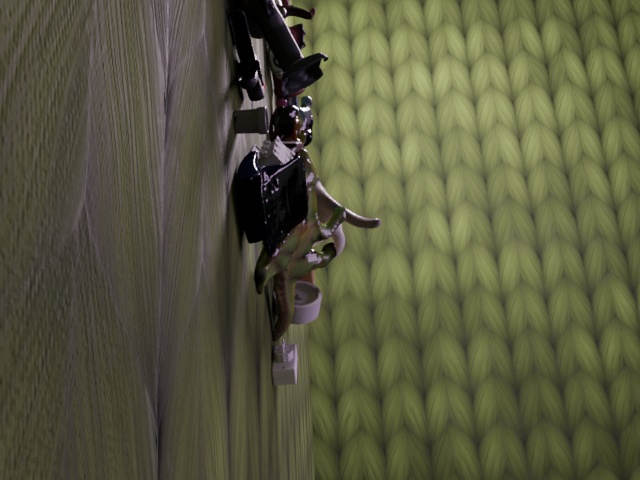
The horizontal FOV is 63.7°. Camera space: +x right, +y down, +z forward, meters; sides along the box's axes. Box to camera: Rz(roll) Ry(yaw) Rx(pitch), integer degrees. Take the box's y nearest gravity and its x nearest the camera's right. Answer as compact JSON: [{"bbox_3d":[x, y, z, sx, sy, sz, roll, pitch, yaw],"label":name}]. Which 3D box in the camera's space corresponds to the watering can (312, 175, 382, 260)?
[{"bbox_3d":[0.004,-0.064,1.266,0.343,0.105,0.225,-31,-97,50],"label":"watering can"}]

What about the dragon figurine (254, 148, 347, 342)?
[{"bbox_3d":[-0.066,0.034,0.957,0.243,0.123,0.407,-7,115,-68],"label":"dragon figurine"}]
